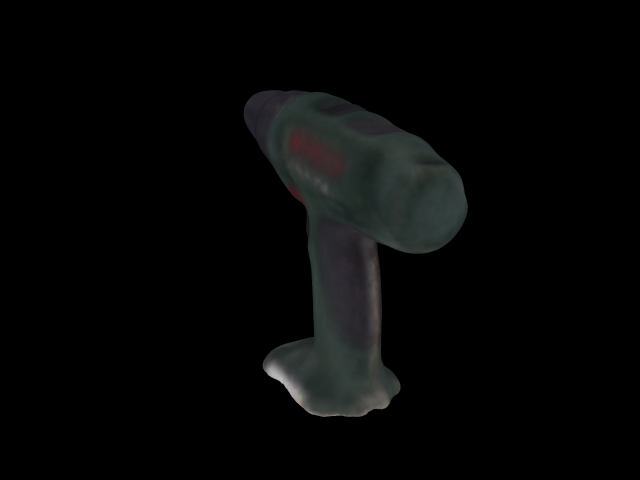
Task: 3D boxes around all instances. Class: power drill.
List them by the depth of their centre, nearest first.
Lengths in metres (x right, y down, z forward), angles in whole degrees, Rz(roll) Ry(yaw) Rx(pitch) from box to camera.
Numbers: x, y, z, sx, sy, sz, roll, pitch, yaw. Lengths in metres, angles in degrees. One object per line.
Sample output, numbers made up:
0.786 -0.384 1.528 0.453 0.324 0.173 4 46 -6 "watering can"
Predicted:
0.004 0.001 0.400 0.076 0.208 0.228 -8 16 -30 "power drill"
